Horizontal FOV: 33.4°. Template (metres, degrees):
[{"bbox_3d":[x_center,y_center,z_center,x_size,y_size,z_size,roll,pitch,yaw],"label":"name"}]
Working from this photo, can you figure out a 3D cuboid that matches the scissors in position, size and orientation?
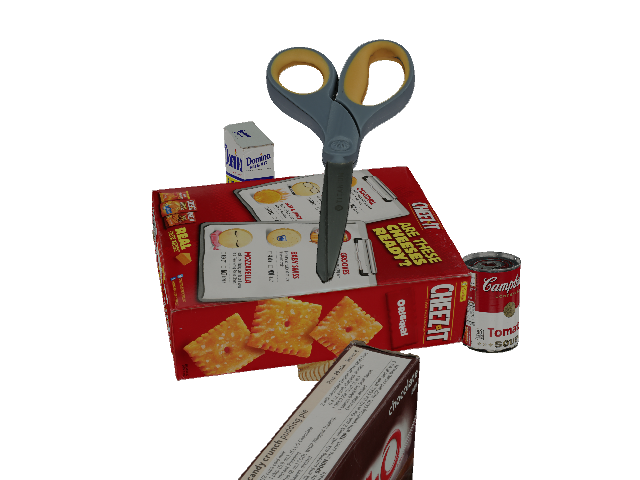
[{"bbox_3d":[-0.005,-0.055,0.585,0.096,0.016,0.201,13,45,16],"label":"scissors"}]

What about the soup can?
[{"bbox_3d":[0.196,0.071,1.236,0.068,0.102,0.068,-2,16,0],"label":"soup can"}]

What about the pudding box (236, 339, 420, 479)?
[{"bbox_3d":[0.005,0.110,0.462,0.039,0.090,0.113,14,33,21],"label":"pudding box"}]

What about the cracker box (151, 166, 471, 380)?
[{"bbox_3d":[-0.014,0.020,0.811,0.213,0.072,0.164,-6,34,-11],"label":"cracker box"}]

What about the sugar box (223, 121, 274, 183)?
[{"bbox_3d":[-0.086,-0.048,1.311,0.048,0.176,0.093,-11,26,-16],"label":"sugar box"}]

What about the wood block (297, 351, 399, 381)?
[{"bbox_3d":[0.037,0.050,1.040,0.091,0.090,0.206,-1,21,10],"label":"wood block"}]
